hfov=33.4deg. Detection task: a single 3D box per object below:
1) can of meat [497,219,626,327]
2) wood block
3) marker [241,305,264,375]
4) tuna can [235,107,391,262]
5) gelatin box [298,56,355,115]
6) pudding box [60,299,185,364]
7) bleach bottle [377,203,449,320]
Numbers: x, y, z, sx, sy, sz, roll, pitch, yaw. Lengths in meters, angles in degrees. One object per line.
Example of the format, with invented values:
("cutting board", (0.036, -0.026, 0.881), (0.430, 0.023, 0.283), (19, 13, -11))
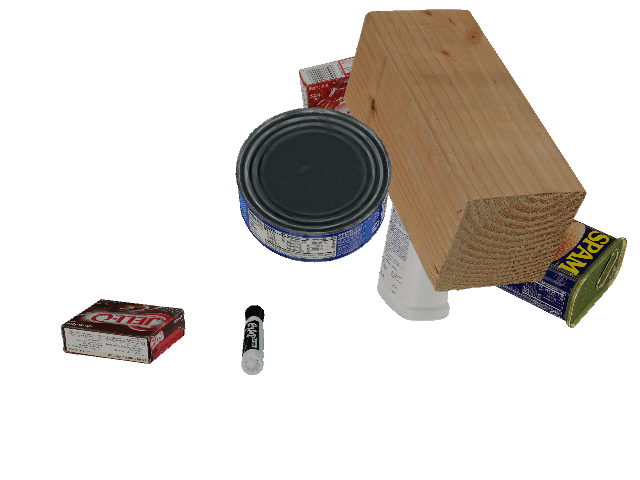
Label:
("can of meat", (0.220, 0.021, 0.986), (0.084, 0.057, 0.101), (27, 47, 29))
("wood block", (0.096, -0.072, 0.779), (0.090, 0.206, 0.091), (-5, -42, -20))
("marker", (-0.061, 0.088, 0.972), (0.020, 0.020, 0.121), (0, 19, -2))
("tuna can", (-0.004, -0.031, 0.598), (0.086, 0.086, 0.034), (0, -32, 0))
("gelatin box", (0.029, -0.131, 0.986), (0.089, 0.073, 0.030), (-15, 45, -8))
("pudding box", (-0.224, 0.103, 1.217), (0.114, 0.039, 0.090), (3, 16, 18))
("bleach bottle", (0.122, -0.040, 1.234), (0.068, 0.251, 0.103), (-1, 22, -22))
